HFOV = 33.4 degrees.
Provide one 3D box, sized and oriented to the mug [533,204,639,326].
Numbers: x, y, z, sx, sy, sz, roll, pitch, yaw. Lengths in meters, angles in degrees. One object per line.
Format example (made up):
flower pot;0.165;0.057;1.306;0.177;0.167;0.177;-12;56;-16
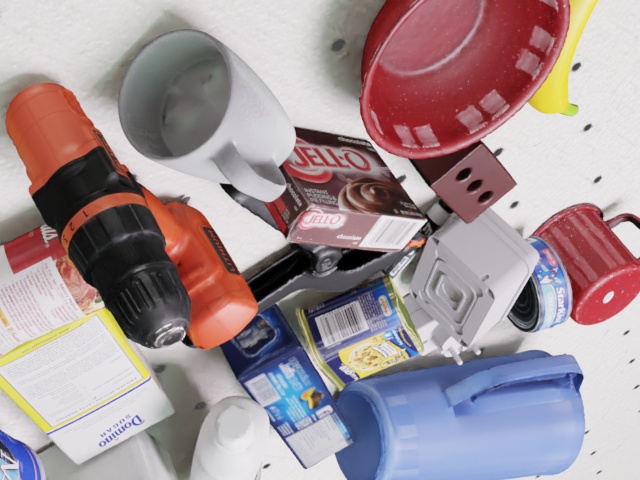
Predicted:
mug;0.262;0.020;1.008;0.117;0.081;0.093;-32;144;-1

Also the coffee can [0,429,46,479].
coffee can;-0.276;0.166;0.760;0.103;0.103;0.140;-33;144;0

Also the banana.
banana;0.184;-0.162;0.782;0.069;0.037;0.198;-33;150;-32

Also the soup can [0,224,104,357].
soup can;-0.190;0.032;0.698;0.102;0.068;0.068;-27;144;-7

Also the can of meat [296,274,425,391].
can of meat;0.036;0.079;0.909;0.084;0.057;0.102;-23;153;6

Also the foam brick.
foam brick;0.108;-0.058;0.829;0.053;0.051;0.078;-41;143;11

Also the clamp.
clamp;-0.005;0.001;0.825;0.209;0.036;0.165;-14;140;-27

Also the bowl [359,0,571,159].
bowl;0.087;-0.133;0.722;0.162;0.055;0.162;-20;142;-17

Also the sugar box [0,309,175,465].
sugar box;-0.181;0.100;0.804;0.093;0.048;0.176;-28;147;-7

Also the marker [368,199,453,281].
marker;0.085;-0.005;0.901;0.020;0.020;0.121;16;122;-46

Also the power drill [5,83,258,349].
power drill;-0.102;0.007;0.653;0.057;0.184;0.187;-34;153;2

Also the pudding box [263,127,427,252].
pudding box;0.007;-0.037;0.746;0.113;0.090;0.039;8;129;-42

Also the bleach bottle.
bleach bottle;-0.081;0.201;0.901;0.068;0.102;0.251;18;152;2

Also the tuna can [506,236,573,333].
tuna can;0.193;0.041;0.979;0.033;0.086;0.086;-17;141;-17

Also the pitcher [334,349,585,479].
pitcher;0.141;0.178;1.068;0.242;0.145;0.149;-2;100;-31
